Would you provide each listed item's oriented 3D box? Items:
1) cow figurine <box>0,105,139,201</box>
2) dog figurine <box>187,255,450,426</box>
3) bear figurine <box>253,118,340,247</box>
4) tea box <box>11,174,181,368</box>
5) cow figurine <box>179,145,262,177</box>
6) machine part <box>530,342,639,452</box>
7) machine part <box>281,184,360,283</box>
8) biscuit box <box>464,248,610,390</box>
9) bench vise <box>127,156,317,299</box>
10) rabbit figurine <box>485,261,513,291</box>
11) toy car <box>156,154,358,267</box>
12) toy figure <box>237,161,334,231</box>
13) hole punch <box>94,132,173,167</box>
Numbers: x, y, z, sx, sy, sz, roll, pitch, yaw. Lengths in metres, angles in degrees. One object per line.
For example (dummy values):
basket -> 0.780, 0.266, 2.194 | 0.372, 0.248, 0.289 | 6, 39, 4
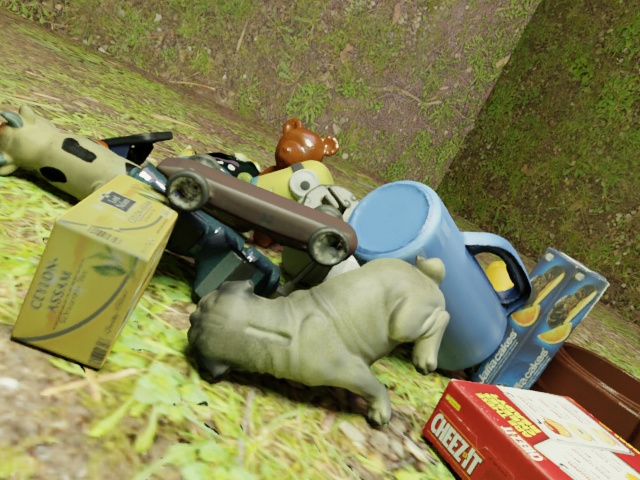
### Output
cow figurine -> -0.295, -0.089, 0.637 | 0.195, 0.085, 0.127 | 30, 7, 9
dog figurine -> 0.002, 0.059, 0.467 | 0.190, 0.172, 0.121 | 28, 1, -29
bear figurine -> -0.063, -0.098, 0.867 | 0.120, 0.195, 0.132 | 34, 15, 15
tea box -> -0.171, 0.015, 0.441 | 0.068, 0.098, 0.170 | 25, 12, -13
cow figurine -> -0.185, -0.116, 0.913 | 0.167, 0.098, 0.068 | 19, 21, -34
machine part -> 0.401, 0.229, 0.757 | 0.201, 0.087, 0.202 | 16, 19, -42
machine part -> -0.001, -0.002, 0.695 | 0.079, 0.079, 0.243 | 26, -25, -3
biscuit box -> 0.268, 0.113, 0.680 | 0.059, 0.202, 0.063 | 24, 15, -21
bench vise -> -0.118, -0.019, 0.634 | 0.223, 0.128, 0.241 | 29, 16, -13
rabbit figurine -> 0.282, 0.106, 0.820 | 0.162, 0.122, 0.173 | 61, 33, -23
toy car -> -0.059, -0.027, 0.516 | 0.202, 0.053, 0.089 | 20, 21, -10
toy figure -> -0.069, -0.063, 0.776 | 0.089, 0.180, 0.082 | -90, 158, -44
hole punch -> -0.275, -0.107, 0.770 | 0.116, 0.092, 0.142 | -3, 15, 5
